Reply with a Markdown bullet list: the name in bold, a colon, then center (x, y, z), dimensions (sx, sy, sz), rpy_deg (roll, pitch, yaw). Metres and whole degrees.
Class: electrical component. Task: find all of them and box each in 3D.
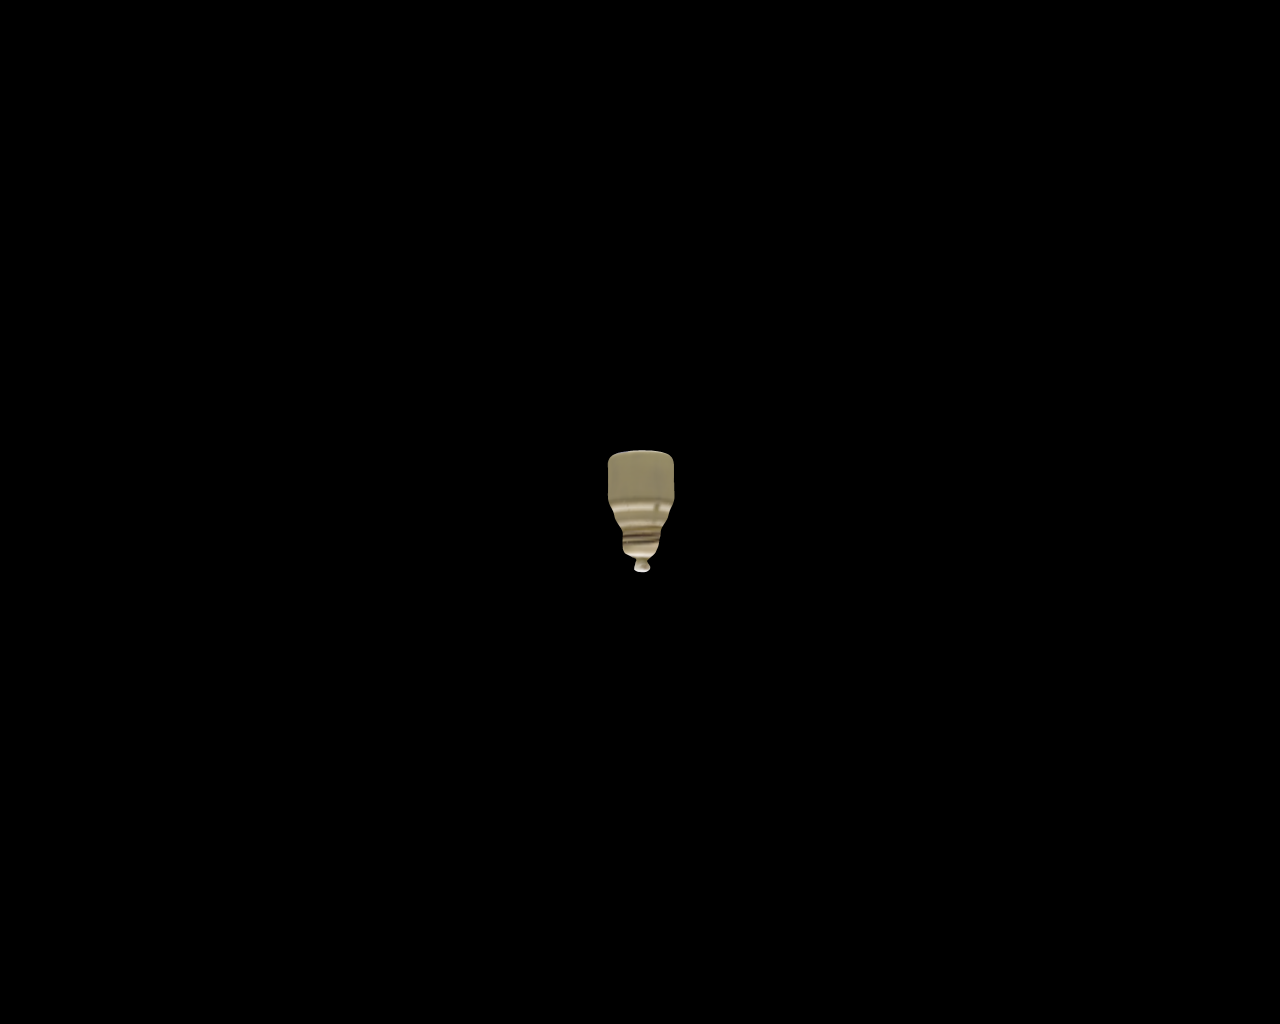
- **electrical component**: center (0.001, -0.003, 0.650), dimensions (0.040, 0.078, 0.040), rpy_deg (0, -6, 0)
